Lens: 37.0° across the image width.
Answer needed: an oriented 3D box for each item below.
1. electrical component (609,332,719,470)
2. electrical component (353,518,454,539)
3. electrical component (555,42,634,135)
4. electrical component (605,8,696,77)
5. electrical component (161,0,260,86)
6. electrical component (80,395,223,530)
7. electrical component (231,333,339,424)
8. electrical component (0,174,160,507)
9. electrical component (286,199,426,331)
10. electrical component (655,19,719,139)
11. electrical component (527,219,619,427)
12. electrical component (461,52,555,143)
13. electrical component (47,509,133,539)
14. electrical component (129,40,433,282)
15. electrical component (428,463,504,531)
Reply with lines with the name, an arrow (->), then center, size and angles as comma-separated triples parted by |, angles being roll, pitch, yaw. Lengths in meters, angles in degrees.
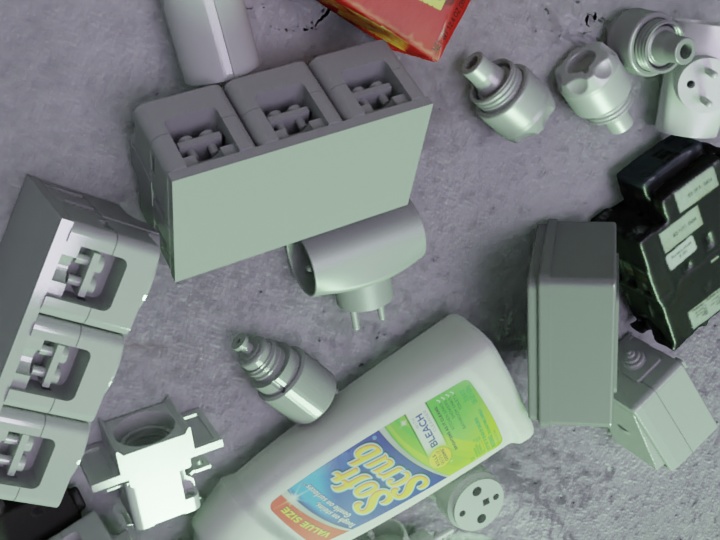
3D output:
electrical component -> 0.216, 0.098, 0.817 | 0.061, 0.062, 0.096 | -43, 122, -8
electrical component -> 0.037, 0.212, 0.775 | 0.079, 0.043, 0.077 | -26, 119, -17
electrical component -> 0.161, -0.117, 0.717 | 0.043, 0.043, 0.062 | -47, 124, -5
electrical component -> 0.194, -0.149, 0.711 | 0.043, 0.062, 0.043 | -10, 113, -25
electrical component -> -0.084, -0.145, 0.575 | 0.043, 0.043, 0.081 | -23, 118, -19
electrical component -> -0.126, 0.119, 0.654 | 0.081, 0.042, 0.063 | -17, 117, -21
electrical component -> -0.050, 0.065, 0.675 | 0.040, 0.040, 0.078 | -50, 123, -3
electrical component -> -0.165, 0.038, 0.573 | 0.062, 0.089, 0.150 | 18, 99, -32
electrical component -> 0.000, 0.000, 0.674 | 0.077, 0.044, 0.079 | -20, 117, -21
electrical component -> 0.232, -0.128, 0.732 | 0.044, 0.079, 0.077 | 6, 108, 4
electrical component -> 0.145, 0.034, 0.723 | 0.056, 0.108, 0.108 | 1, 113, 13
electrical component -> 0.090, -0.113, 0.681 | 0.062, 0.043, 0.043 | 36, 90, -32
electrical component -> -0.125, 0.243, 0.650 | 0.060, 0.105, 0.186 | -32, 128, -16
electrical component -> -0.046, -0.064, 0.600 | 0.150, 0.061, 0.089 | -19, 150, -21
electrical component -> 0.070, 0.153, 0.763 | 0.045, 0.055, 0.045 | -10, 113, -25
